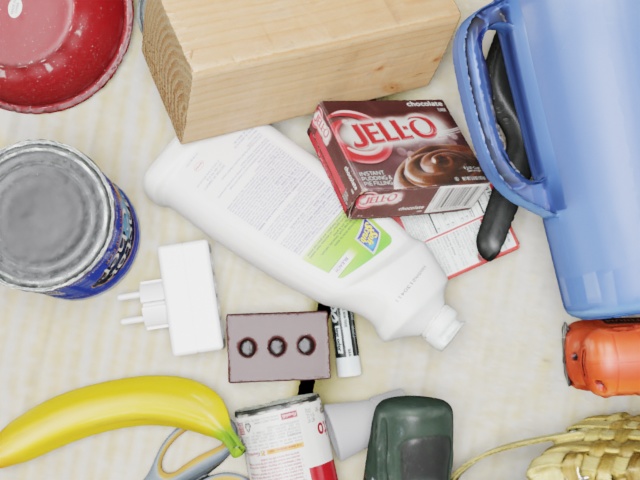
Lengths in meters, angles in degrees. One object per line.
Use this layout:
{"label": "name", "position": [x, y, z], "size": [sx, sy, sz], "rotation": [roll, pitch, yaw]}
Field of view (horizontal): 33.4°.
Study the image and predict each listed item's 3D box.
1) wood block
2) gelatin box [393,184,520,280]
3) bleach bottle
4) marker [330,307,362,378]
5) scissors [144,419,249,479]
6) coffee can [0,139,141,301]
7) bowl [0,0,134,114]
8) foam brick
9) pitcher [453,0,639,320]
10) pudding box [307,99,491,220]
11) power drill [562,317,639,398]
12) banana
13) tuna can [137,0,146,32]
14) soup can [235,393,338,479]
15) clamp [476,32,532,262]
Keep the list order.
{"label": "wood block", "position": [-0.016, -0.151, 0.778], "size": [0.205, 0.090, 0.091], "rotation": [-16, 67, -20]}
{"label": "gelatin box", "position": [0.102, -0.009, 0.838], "size": [0.089, 0.030, 0.073], "rotation": [-24, 87, -7]}
{"label": "bleach bottle", "position": [-0.005, 0.001, 0.796], "size": [0.251, 0.068, 0.102], "rotation": [38, 81, 10]}
{"label": "marker", "position": [0.016, 0.046, 0.835], "size": [0.020, 0.020, 0.121], "rotation": [-7, 85, -3]}
{"label": "scissors", "position": [-0.133, 0.217, 0.814], "size": [0.201, 0.016, 0.096], "rotation": [-41, 87, -5]}
{"label": "coffee can", "position": [-0.189, -0.010, 0.770], "size": [0.103, 0.140, 0.103], "rotation": [0, 85, -2]}
{"label": "bowl", "position": [-0.226, -0.176, 0.811], "size": [0.162, 0.055, 0.162], "rotation": [0, 98, 0]}
{"label": "foam brick", "position": [-0.033, 0.081, 0.813], "size": [0.078, 0.051, 0.053], "rotation": [-3, 85, -3]}
{"label": "pitcher", "position": [0.197, -0.068, 0.755], "size": [0.149, 0.144, 0.243], "rotation": [-11, 87, 28]}
{"label": "pudding box", "position": [0.057, -0.062, 0.792], "size": [0.113, 0.039, 0.090], "rotation": [-3, 53, -29]}
{"label": "power drill", "position": [0.260, 0.080, 0.757], "size": [0.184, 0.187, 0.057], "rotation": [-1, 84, -1]}
{"label": "banana", "position": [-0.153, 0.134, 0.799], "size": [0.198, 0.069, 0.037], "rotation": [-5, 126, 6]}
{"label": "tuna can", "position": [-0.100, -0.176, 0.842], "size": [0.086, 0.034, 0.086], "rotation": [0, 85, -2]}
{"label": "soup can", "position": [-0.022, 0.171, 0.797], "size": [0.068, 0.068, 0.102], "rotation": [-12, 85, -4]}
{"label": "clamp", "position": [0.188, -0.088, 0.840], "size": [0.164, 0.036, 0.210], "rotation": [-1, 78, -19]}
